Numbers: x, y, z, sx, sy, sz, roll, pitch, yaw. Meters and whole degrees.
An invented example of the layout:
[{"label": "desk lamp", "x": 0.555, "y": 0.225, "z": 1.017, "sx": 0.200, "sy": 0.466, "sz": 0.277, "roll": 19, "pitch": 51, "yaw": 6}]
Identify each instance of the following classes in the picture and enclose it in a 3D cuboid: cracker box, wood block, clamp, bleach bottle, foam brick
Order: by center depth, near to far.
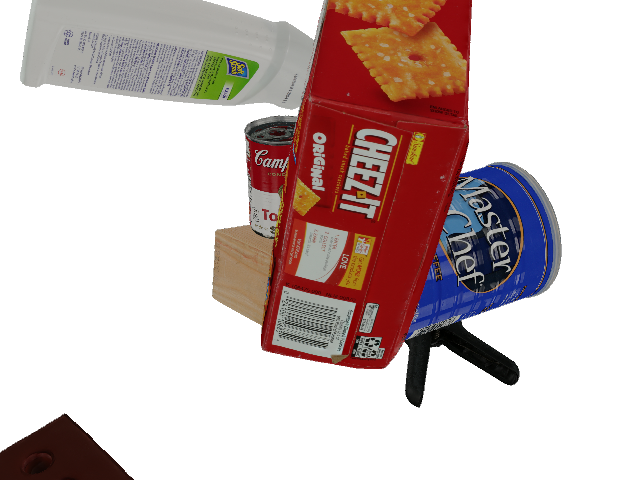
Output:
[{"label": "foam brick", "x": -0.112, "y": 0.128, "z": 0.481, "sx": 0.052, "sy": 0.051, "sz": 0.078, "roll": -31, "pitch": 44, "yaw": -31}, {"label": "cracker box", "x": 0.028, "y": -0.069, "z": 0.527, "sx": 0.072, "sy": 0.213, "sz": 0.164, "roll": 11, "pitch": -43, "yaw": -1}, {"label": "bleach bottle", "x": -0.103, "y": -0.146, "z": 0.846, "sx": 0.250, "sy": 0.068, "sz": 0.103, "roll": 10, "pitch": -31, "yaw": -16}, {"label": "clamp", "x": 0.124, "y": 0.093, "z": 1.076, "sx": 0.120, "sy": 0.171, "sz": 0.039, "roll": 1, "pitch": -45, "yaw": -19}, {"label": "wood block", "x": -0.027, "y": 0.050, "z": 1.202, "sx": 0.090, "sy": 0.090, "sz": 0.206, "roll": -9, "pitch": 21, "yaw": -38}]

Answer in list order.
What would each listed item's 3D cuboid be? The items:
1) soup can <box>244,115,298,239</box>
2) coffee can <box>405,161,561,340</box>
[{"label": "soup can", "x": -0.037, "y": -0.060, "z": 1.020, "sx": 0.068, "sy": 0.102, "sz": 0.068, "roll": -1, "pitch": 27, "yaw": 0}, {"label": "coffee can", "x": 0.084, "y": 0.009, "z": 0.758, "sx": 0.140, "sy": 0.103, "sz": 0.103, "roll": -16, "pitch": 7, "yaw": -25}]
